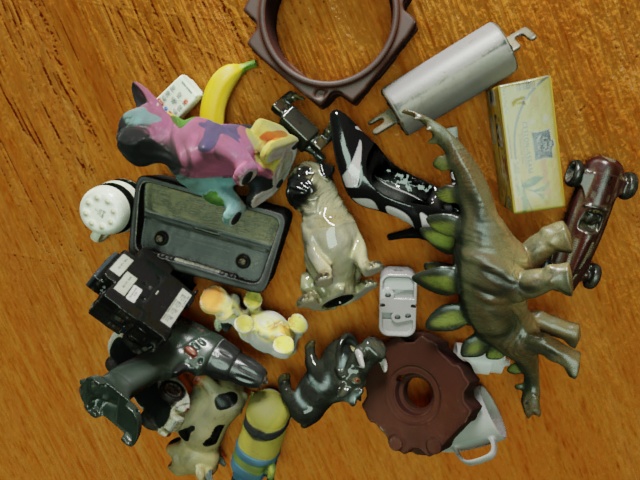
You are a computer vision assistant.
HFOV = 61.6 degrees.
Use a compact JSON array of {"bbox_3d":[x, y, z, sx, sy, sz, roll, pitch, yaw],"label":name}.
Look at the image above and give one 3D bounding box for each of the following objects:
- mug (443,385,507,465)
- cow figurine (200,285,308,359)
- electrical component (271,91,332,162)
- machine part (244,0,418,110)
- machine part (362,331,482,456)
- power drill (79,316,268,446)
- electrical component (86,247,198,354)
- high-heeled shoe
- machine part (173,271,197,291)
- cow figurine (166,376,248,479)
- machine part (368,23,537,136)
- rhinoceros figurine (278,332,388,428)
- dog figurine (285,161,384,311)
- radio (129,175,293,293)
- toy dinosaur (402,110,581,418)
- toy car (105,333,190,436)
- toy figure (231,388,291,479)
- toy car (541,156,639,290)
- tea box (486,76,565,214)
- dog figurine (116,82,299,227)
[{"bbox_3d":[0.221,0.291,0.818,0.107,0.110,0.080,-30,129,22],"label":"mug"},{"bbox_3d":[-0.107,0.128,0.838,0.167,0.098,0.068,27,63,4],"label":"cow figurine"},{"bbox_3d":[-0.023,-0.164,0.770,0.102,0.078,0.045,42,81,3],"label":"electrical component"},{"bbox_3d":[0.015,-0.298,0.731,0.201,0.087,0.201,40,104,-1],"label":"machine part"},{"bbox_3d":[0.146,0.226,0.799,0.180,0.056,0.179,-5,79,31],"label":"machine part"},{"bbox_3d":[-0.215,0.191,0.772,0.232,0.207,0.085,30,129,15],"label":"power drill"},{"bbox_3d":[-0.255,0.078,0.761,0.134,0.115,0.058,41,124,-12],"label":"electrical component"},{"bbox_3d":[0.120,-0.087,0.746,0.145,0.086,0.248,-15,121,30],"label":"high-heeled shoe"},{"bbox_3d":[-0.271,0.068,0.865,0.139,0.039,0.084,-3,96,9],"label":"machine part"},{"bbox_3d":[-0.187,0.307,0.882,0.127,0.085,0.195,36,103,5],"label":"cow figurine"},{"bbox_3d":[0.174,-0.217,0.732,0.243,0.079,0.079,-31,96,12],"label":"machine part"},{"bbox_3d":[0.018,0.206,0.811,0.073,0.112,0.190,28,115,-41],"label":"rhinoceros figurine"},{"bbox_3d":[0.002,-0.004,0.802,0.121,0.172,0.191,-7,61,-26],"label":"dog figurine"},{"bbox_3d":[-0.168,-0.011,0.816,0.230,0.073,0.131,16,102,5],"label":"radio"},{"bbox_3d":[0.226,0.044,0.703,0.199,0.105,0.470,-7,112,25],"label":"toy dinosaur"},{"bbox_3d":[-0.273,0.217,0.850,0.202,0.056,0.073,43,106,27],"label":"toy car"},{"bbox_3d":[-0.096,0.326,0.868,0.082,0.089,0.180,19,101,-5],"label":"toy figure"},{"bbox_3d":[0.375,-0.018,0.761,0.089,0.053,0.202,16,102,0],"label":"toy car"},{"bbox_3d":[0.276,-0.127,0.727,0.068,0.098,0.169,-10,102,10],"label":"tea box"},{"bbox_3d":[-0.163,-0.135,0.737,0.219,0.191,0.108,36,136,10],"label":"dog figurine"}]
